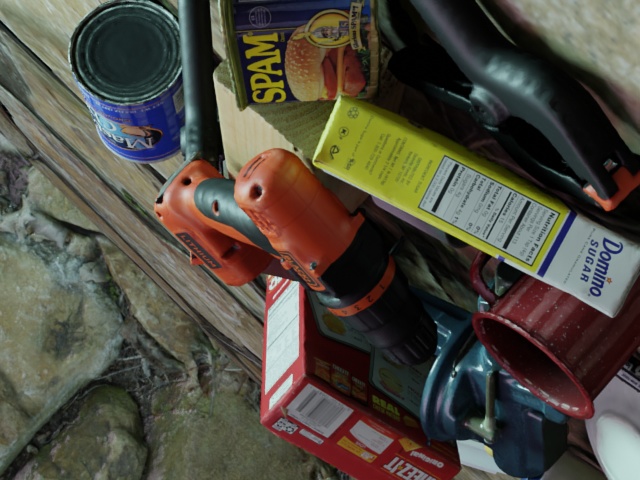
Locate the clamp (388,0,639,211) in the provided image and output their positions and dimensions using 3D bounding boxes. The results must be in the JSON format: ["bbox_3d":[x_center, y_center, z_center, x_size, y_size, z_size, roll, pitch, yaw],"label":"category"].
[{"bbox_3d":[0.092,-0.076,0.558,0.171,0.039,0.120,48,175,12],"label":"clamp"}]

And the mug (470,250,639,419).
[{"bbox_3d":[0.146,0.041,0.655,0.117,0.081,0.093,43,167,6],"label":"mug"}]

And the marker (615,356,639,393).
[{"bbox_3d":[0.219,0.096,0.706,0.121,0.020,0.020,35,167,-3],"label":"marker"}]

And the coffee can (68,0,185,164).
[{"bbox_3d":[-0.166,-0.142,0.979,0.103,0.102,0.140,42,167,10],"label":"coffee can"}]

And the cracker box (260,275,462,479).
[{"bbox_3d":[0.031,0.111,0.934,0.164,0.072,0.213,32,-155,-19],"label":"cracker box"}]

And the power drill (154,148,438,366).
[{"bbox_3d":[-0.020,0.007,0.722,0.184,0.057,0.188,50,159,-28],"label":"power drill"}]

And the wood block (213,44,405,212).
[{"bbox_3d":[-0.009,-0.074,0.747,0.091,0.090,0.206,41,166,9],"label":"wood block"}]

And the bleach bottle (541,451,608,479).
[{"bbox_3d":[0.300,0.273,0.910,0.251,0.068,0.102,29,165,16],"label":"bleach bottle"}]

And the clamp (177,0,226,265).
[{"bbox_3d":[-0.093,-0.086,0.845,0.164,0.036,0.210,90,176,-67],"label":"clamp"}]

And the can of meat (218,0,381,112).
[{"bbox_3d":[-0.009,-0.118,0.594,0.102,0.084,0.057,84,-177,-65],"label":"can of meat"}]

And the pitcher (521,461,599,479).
[{"bbox_3d":[0.288,0.318,1.021,0.243,0.145,0.149,31,177,34],"label":"pitcher"}]

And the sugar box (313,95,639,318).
[{"bbox_3d":[0.088,-0.022,0.581,0.176,0.048,0.093,25,-170,10],"label":"sugar box"}]

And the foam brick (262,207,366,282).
[{"bbox_3d":[-0.006,0.001,0.871,0.078,0.053,0.051,13,139,-6],"label":"foam brick"}]
